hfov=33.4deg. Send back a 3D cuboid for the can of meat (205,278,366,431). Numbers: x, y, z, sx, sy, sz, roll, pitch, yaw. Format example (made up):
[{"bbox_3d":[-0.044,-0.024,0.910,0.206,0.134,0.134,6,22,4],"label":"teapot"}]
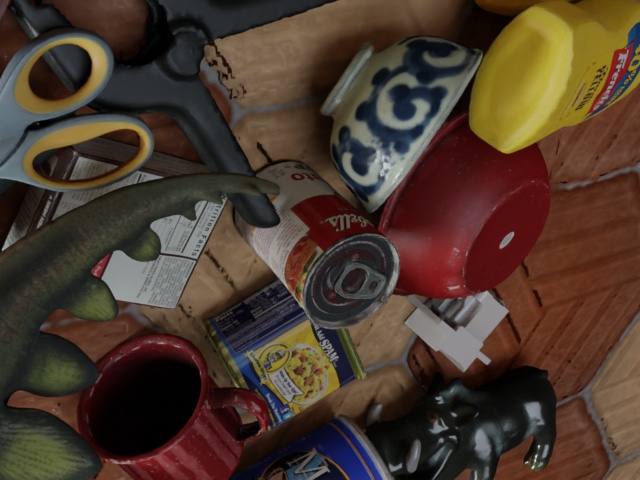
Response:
[{"bbox_3d":[-0.025,0.077,0.748,0.084,0.057,0.102,-31,132,-10],"label":"can of meat"}]

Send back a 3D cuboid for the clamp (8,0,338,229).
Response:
[{"bbox_3d":[-0.071,-0.114,0.589,0.209,0.036,0.164,25,91,-35],"label":"clamp"}]

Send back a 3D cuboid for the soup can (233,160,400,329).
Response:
[{"bbox_3d":[-0.004,0.001,0.676,0.068,0.102,0.068,-17,128,-23],"label":"soup can"}]

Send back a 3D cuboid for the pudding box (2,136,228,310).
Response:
[{"bbox_3d":[-0.120,-0.010,0.636,0.113,0.039,0.090,13,111,-42],"label":"pudding box"}]

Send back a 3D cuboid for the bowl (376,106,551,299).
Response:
[{"bbox_3d":[0.112,-0.015,0.750,0.161,0.055,0.162,-32,142,-29],"label":"bowl"}]

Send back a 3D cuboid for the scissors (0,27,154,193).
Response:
[{"bbox_3d":[-0.180,-0.053,0.527,0.201,0.016,0.096,-9,117,-23],"label":"scissors"}]

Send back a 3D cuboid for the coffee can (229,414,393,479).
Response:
[{"bbox_3d":[-0.019,0.211,0.813,0.140,0.103,0.103,-27,132,-16],"label":"coffee can"}]

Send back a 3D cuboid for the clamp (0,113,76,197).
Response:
[{"bbox_3d":[-0.203,-0.018,0.572,0.120,0.039,0.172,8,121,-25],"label":"clamp"}]

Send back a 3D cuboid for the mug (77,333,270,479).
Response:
[{"bbox_3d":[-0.089,0.120,0.704,0.117,0.093,0.081,-12,141,15],"label":"mug"}]

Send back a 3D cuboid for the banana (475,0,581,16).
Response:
[{"bbox_3d":[0.187,-0.201,0.711,0.198,0.037,0.069,-40,127,-3],"label":"banana"}]

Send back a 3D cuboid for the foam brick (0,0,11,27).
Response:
[{"bbox_3d":[-0.179,-0.125,0.506,0.052,0.051,0.078,15,111,-41],"label":"foam brick"}]

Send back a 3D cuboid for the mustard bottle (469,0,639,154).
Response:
[{"bbox_3d":[0.176,-0.119,0.720,0.191,0.058,0.096,-23,144,-50],"label":"mustard bottle"}]
